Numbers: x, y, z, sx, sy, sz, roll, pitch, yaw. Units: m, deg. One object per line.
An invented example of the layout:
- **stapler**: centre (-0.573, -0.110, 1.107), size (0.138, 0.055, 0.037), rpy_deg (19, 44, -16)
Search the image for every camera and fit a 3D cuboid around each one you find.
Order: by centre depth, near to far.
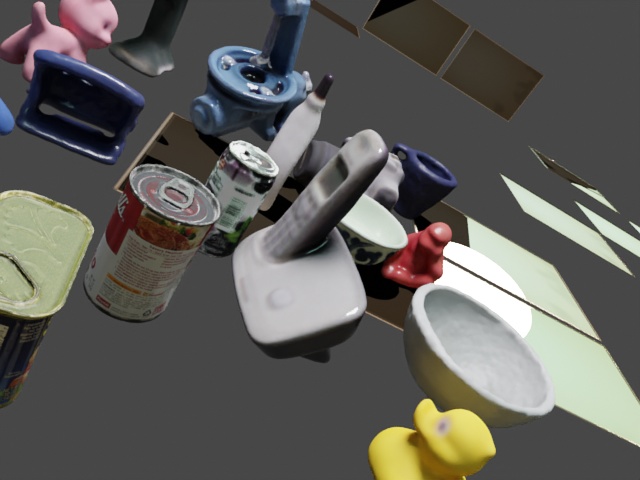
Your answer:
- **camera**: centre (0.038, -0.101, 0.800), size (0.137, 0.100, 0.143), rpy_deg (22, 29, -24)

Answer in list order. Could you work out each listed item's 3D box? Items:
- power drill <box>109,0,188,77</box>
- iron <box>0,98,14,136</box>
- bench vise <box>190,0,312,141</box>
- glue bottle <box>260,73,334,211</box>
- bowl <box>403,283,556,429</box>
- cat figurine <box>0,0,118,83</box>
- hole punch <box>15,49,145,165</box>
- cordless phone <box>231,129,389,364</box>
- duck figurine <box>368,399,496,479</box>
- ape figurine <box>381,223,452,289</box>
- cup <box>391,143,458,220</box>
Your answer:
- **power drill**: centre (-0.208, -0.337, 0.787), size (0.076, 0.208, 0.229), rpy_deg (31, 26, -7)
- **iron**: centre (-0.354, -0.172, 0.416), size (0.258, 0.141, 0.119), rpy_deg (33, 26, -4)
- **bench vise**: centre (-0.070, -0.244, 0.780), size (0.121, 0.219, 0.207), rpy_deg (34, 26, 0)
- **glue bottle**: centre (-0.031, -0.118, 0.665), size (0.037, 0.173, 0.078), rpy_deg (31, 26, -7)
- **bowl**: centre (0.143, 0.125, 0.571), size (0.168, 0.074, 0.167), rpy_deg (27, 27, -15)
- **cat figurine**: centre (-0.280, -0.241, 0.645), size (0.067, 0.117, 0.128), rpy_deg (37, 26, 6)
- **hole punch**: centre (-0.233, -0.145, 0.569), size (0.109, 0.091, 0.101), rpy_deg (23, 28, -23)
- **cordless phone**: centre (0.005, 0.002, 0.491), size (0.094, 0.185, 0.147), rpy_deg (17, 31, -32)
- **duck figurine**: centre (0.096, 0.169, 0.429), size (0.078, 0.086, 0.104), rpy_deg (-4, 45, -52)
- **ape figurine**: centre (0.129, 0.015, 0.720), size (0.077, 0.092, 0.076), rpy_deg (44, 27, 19)
- **cup**: centre (0.145, -0.089, 0.911), size (0.117, 0.095, 0.092), rpy_deg (40, 27, 11)
